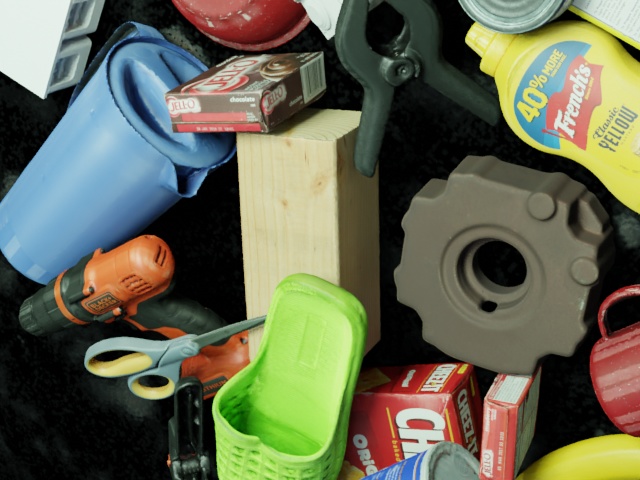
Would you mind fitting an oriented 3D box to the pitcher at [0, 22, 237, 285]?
[{"bbox_3d":[-0.193,-0.068,0.957,0.145,0.149,0.243,43,128,-11],"label":"pitcher"}]

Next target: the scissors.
[{"bbox_3d":[-0.112,0.104,0.935,0.202,0.016,0.096,-9,138,21],"label":"scissors"}]

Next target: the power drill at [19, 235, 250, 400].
[{"bbox_3d":[-0.158,0.081,0.972,0.185,0.057,0.187,-23,133,35],"label":"power drill"}]

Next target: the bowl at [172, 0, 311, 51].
[{"bbox_3d":[-0.075,-0.228,0.863,0.162,0.055,0.162,11,114,24],"label":"bowl"}]

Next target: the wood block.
[{"bbox_3d":[-0.007,0.001,0.895,0.090,0.090,0.206,8,113,26],"label":"wood block"}]

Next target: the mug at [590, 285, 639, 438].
[{"bbox_3d":[0.250,0.088,0.793,0.082,0.093,0.117,-30,94,38],"label":"mug"}]

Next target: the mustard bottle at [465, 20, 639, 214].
[{"bbox_3d":[0.189,-0.102,0.768,0.192,0.058,0.096,34,120,13],"label":"mustard bottle"}]

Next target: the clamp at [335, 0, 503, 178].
[{"bbox_3d":[0.069,-0.131,0.788,0.120,0.039,0.171,-19,128,-4],"label":"clamp"}]

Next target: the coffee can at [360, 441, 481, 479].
[{"bbox_3d":[0.063,0.234,0.857,0.141,0.102,0.103,-32,93,31],"label":"coffee can"}]

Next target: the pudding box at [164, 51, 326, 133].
[{"bbox_3d":[-0.057,-0.120,0.861,0.090,0.113,0.039,3,114,27],"label":"pudding box"}]

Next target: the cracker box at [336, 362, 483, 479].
[{"bbox_3d":[0.043,0.200,0.957,0.214,0.072,0.164,-5,107,29],"label":"cracker box"}]

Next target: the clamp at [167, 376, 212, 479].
[{"bbox_3d":[-0.118,0.220,0.994,0.210,0.036,0.164,129,132,-71],"label":"clamp"}]

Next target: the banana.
[{"bbox_3d":[0.230,0.194,0.875,0.198,0.037,0.069,-15,100,32],"label":"banana"}]

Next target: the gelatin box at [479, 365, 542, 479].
[{"bbox_3d":[0.154,0.144,0.864,0.030,0.089,0.073,9,113,22],"label":"gelatin box"}]

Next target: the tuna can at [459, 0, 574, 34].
[{"bbox_3d":[0.134,-0.185,0.727,0.086,0.033,0.086,13,118,26],"label":"tuna can"}]

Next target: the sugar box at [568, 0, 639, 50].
[{"bbox_3d":[0.188,-0.207,0.736,0.176,0.048,0.093,36,123,15],"label":"sugar box"}]
